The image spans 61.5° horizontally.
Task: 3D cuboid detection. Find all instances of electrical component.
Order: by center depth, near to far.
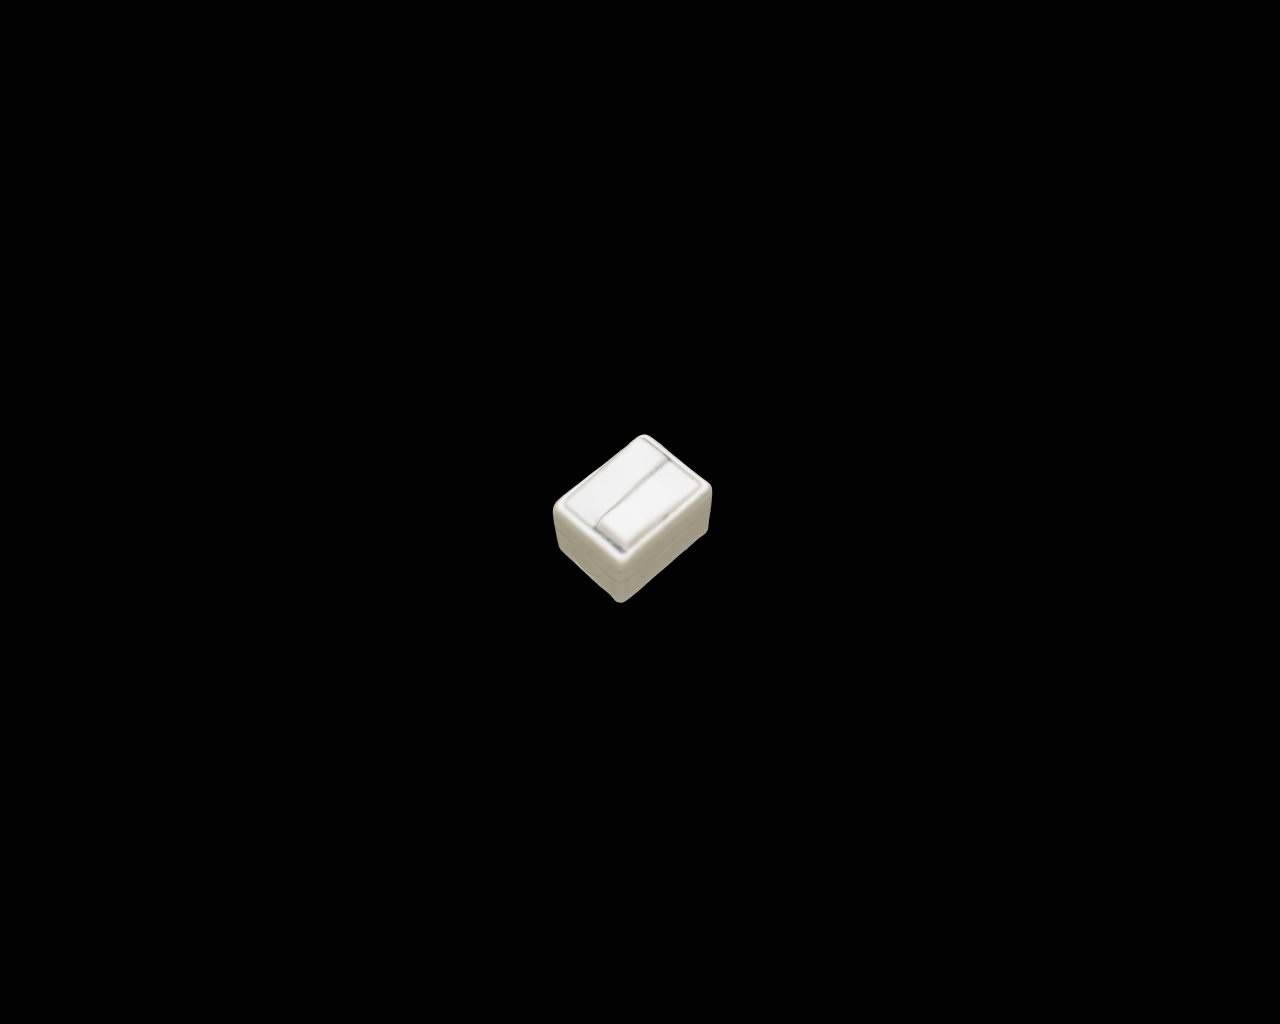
[{"bbox_3d":[0.001,-0.003,0.650,0.096,0.062,0.061,-39,-24,-22],"label":"electrical component"}]
